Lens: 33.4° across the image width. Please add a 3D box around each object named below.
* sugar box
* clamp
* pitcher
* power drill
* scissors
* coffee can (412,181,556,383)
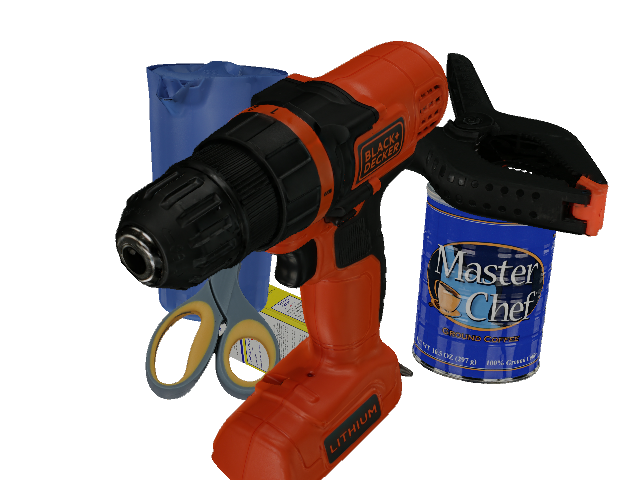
[{"bbox_3d":[-0.054,0.096,1.147,0.176,0.093,0.048,23,38,35],"label":"sugar box"},{"bbox_3d":[0.079,-0.055,0.641,0.164,0.036,0.210,-19,36,-24],"label":"clamp"},{"bbox_3d":[-0.096,-0.052,1.040,0.149,0.243,0.145,-2,15,-17],"label":"pitcher"},{"bbox_3d":[-0.011,0.023,0.462,0.057,0.188,0.184,26,41,29],"label":"power drill"},{"bbox_3d":[-0.050,0.029,0.734,0.096,0.201,0.016,21,-34,11],"label":"scissors"},{"bbox_3d":[0.128,0.027,0.835,0.103,0.140,0.103,3,17,-1],"label":"coffee can"}]
